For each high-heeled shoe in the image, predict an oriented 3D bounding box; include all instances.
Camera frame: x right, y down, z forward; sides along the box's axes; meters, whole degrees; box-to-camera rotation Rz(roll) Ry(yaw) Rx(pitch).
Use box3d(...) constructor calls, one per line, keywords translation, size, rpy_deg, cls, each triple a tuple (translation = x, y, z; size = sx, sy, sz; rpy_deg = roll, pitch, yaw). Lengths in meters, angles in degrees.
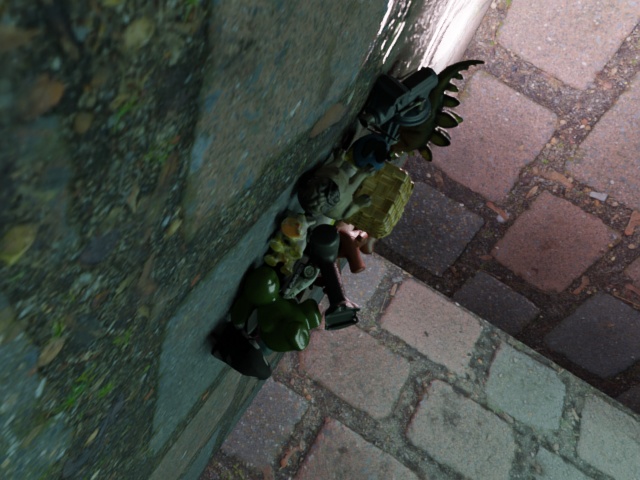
box3d(translation=(-0.152, 0.241, 1.120), size=(0.086, 0.145, 0.248), rpy_deg=(-56, 171, -11), cls="high-heeled shoe")

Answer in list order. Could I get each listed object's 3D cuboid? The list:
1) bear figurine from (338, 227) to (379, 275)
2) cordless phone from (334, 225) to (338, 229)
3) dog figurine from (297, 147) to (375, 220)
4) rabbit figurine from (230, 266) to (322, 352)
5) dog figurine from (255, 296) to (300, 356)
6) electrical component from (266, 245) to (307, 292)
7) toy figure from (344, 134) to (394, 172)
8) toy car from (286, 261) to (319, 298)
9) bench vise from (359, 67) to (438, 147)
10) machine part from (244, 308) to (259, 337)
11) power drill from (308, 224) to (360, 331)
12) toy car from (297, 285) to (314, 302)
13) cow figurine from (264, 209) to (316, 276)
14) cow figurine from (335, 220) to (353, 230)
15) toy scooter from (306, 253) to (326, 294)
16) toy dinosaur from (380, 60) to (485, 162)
box3d(translation=(0.101, 0.019, 1.455), size=(0.120, 0.132, 0.196), rpy_deg=(-13, 178, 37), cls="bear figurine")
box3d(translation=(-0.004, -0.004, 1.466), size=(0.146, 0.089, 0.184), rpy_deg=(-54, 161, -26), cls="cordless phone")
box3d(translation=(0.010, -0.077, 1.074), size=(0.190, 0.121, 0.172), rpy_deg=(-42, 146, -44), cls="dog figurine")
box3d(translation=(-0.096, 0.124, 1.066), size=(0.159, 0.170, 0.121), rpy_deg=(-10, -155, 37), cls="rabbit figurine")
box3d(translation=(-0.140, 0.247, 1.394), size=(0.191, 0.108, 0.219), rpy_deg=(-42, 169, -39), cls="dog figurine")
box3d(translation=(-0.085, 0.066, 1.193), size=(0.115, 0.058, 0.134), rpy_deg=(-52, 171, -26), cls="electrical component")
box3d(translation=(0.109, -0.190, 1.176), size=(0.089, 0.082, 0.180), rpy_deg=(-43, -175, -5), cls="toy figure")
box3d(translation=(-0.076, 0.116, 1.287), size=(0.202, 0.056, 0.074), rpy_deg=(-46, -154, -14), cls="toy car")
box3d(translation=(0.171, -0.284, 1.231), size=(0.223, 0.129, 0.240), rpy_deg=(-50, 167, -23), cls="bench vise")
box3d(translation=(-0.151, 0.171, 1.194), size=(0.138, 0.039, 0.084), rpy_deg=(105, -7, -54), cls="machine part")
box3d(translation=(0.025, 0.081, 1.139), size=(0.231, 0.086, 0.207), rpy_deg=(90, -8, -63), cls="power drill")
box3d(translation=(-0.074, 0.150, 1.517), size=(0.202, 0.089, 0.053), rpy_deg=(-63, 171, 29), cls="toy car")
box3d(translation=(-0.051, -0.009, 1.055), size=(0.098, 0.068, 0.167), rpy_deg=(-61, 179, -35), cls="cow figurine")
box3d(translation=(0.044, -0.005, 1.636), size=(0.085, 0.127, 0.195), rpy_deg=(113, -3, -55), cls="cow figurine")
box3d(translation=(-0.008, 0.062, 1.376), size=(0.075, 0.135, 0.183), rpy_deg=(-21, 146, -50), cls="toy scooter")
box3d(translation=(0.262, -0.320, 1.376), size=(0.105, 0.199, 0.471), rpy_deg=(-59, 176, -23), cls="toy dinosaur")
